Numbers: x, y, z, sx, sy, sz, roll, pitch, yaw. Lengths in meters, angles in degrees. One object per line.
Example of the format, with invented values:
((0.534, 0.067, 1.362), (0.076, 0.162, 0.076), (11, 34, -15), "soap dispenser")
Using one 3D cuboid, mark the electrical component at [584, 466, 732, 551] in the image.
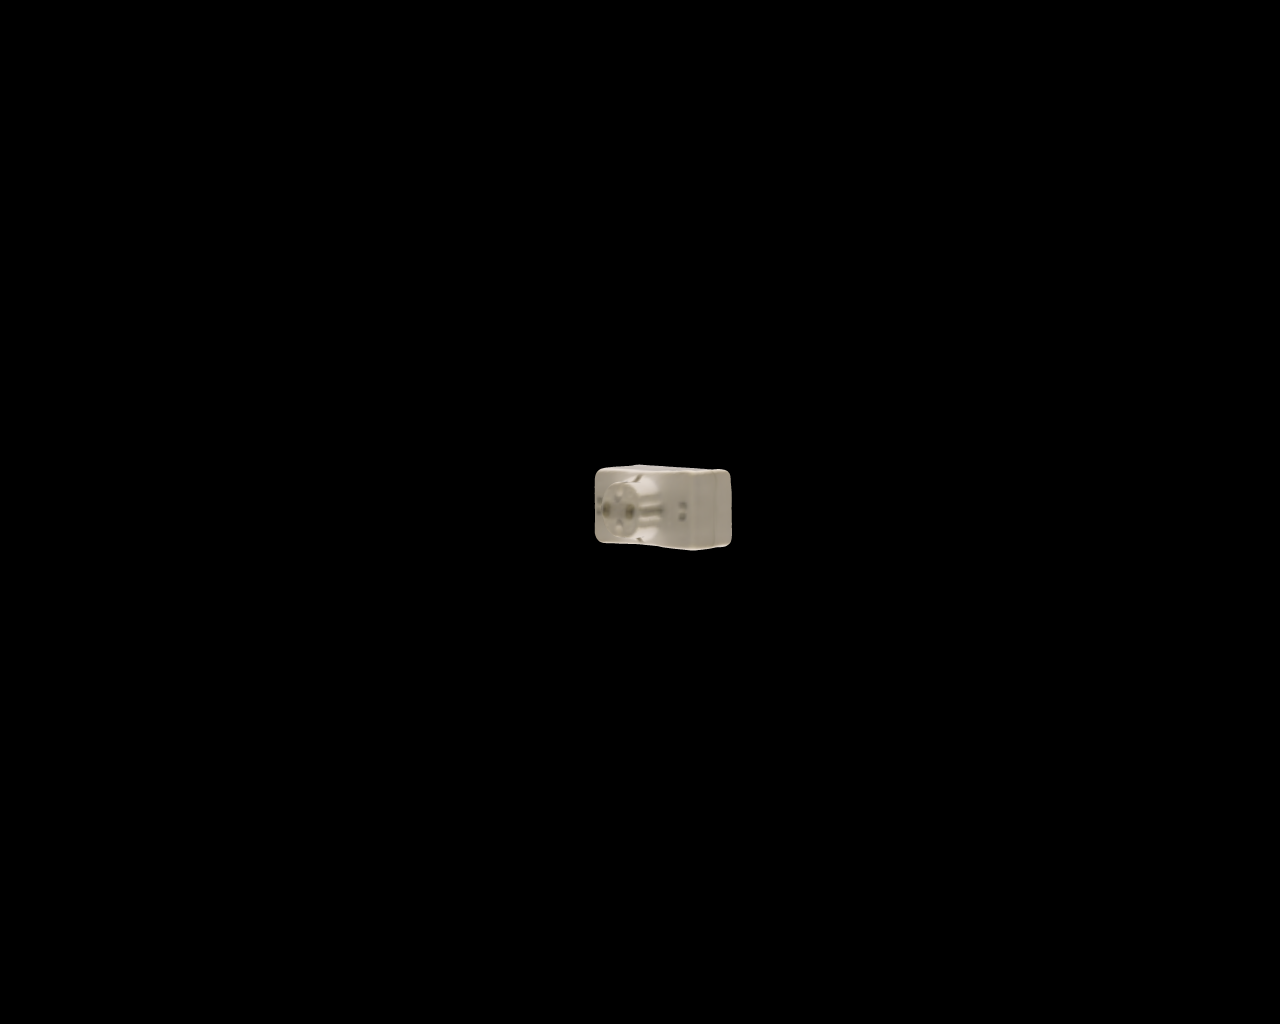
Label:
((0.001, -0.003, 0.650), (0.083, 0.047, 0.076), (4, 6, 43), "electrical component")
